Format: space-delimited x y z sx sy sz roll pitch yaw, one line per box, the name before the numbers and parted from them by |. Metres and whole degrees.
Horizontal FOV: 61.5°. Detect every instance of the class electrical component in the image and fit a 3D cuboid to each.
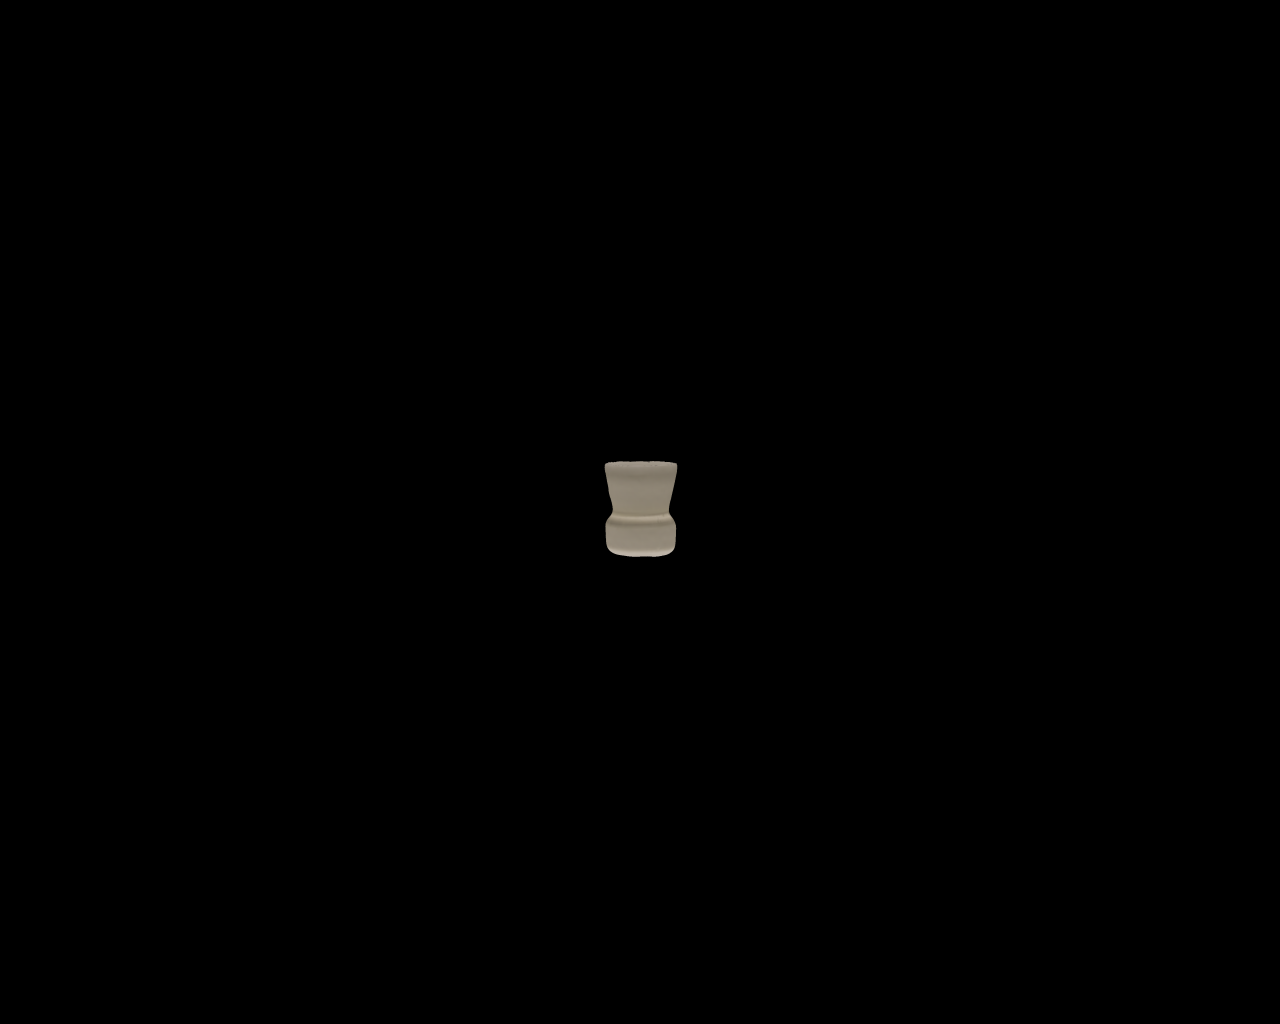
electrical component | 0.001 -0.003 0.650 0.045 0.055 0.045 0 7 0
